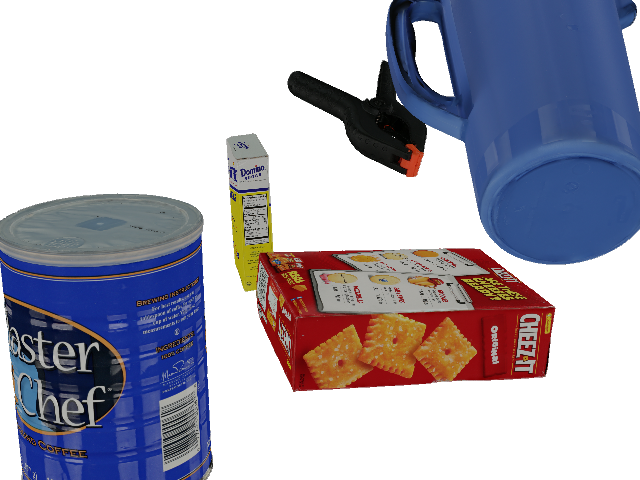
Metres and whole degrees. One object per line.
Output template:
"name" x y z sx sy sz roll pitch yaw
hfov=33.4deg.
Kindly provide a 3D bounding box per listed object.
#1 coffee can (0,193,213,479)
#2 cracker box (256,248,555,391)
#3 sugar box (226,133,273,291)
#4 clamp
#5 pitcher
"coffee can" -0.109 0.056 0.554 0.103 0.140 0.103 -1 18 0
"cracker box" 0.064 0.063 0.904 0.213 0.072 0.164 -1 17 -14
"sugar box" -0.088 -0.035 1.331 0.048 0.176 0.093 -9 24 -10
"clamp" 0.042 -0.123 1.044 0.120 0.039 0.171 -10 42 -15
"pitcher" 0.142 -0.104 0.735 0.149 0.243 0.144 -31 -53 29
